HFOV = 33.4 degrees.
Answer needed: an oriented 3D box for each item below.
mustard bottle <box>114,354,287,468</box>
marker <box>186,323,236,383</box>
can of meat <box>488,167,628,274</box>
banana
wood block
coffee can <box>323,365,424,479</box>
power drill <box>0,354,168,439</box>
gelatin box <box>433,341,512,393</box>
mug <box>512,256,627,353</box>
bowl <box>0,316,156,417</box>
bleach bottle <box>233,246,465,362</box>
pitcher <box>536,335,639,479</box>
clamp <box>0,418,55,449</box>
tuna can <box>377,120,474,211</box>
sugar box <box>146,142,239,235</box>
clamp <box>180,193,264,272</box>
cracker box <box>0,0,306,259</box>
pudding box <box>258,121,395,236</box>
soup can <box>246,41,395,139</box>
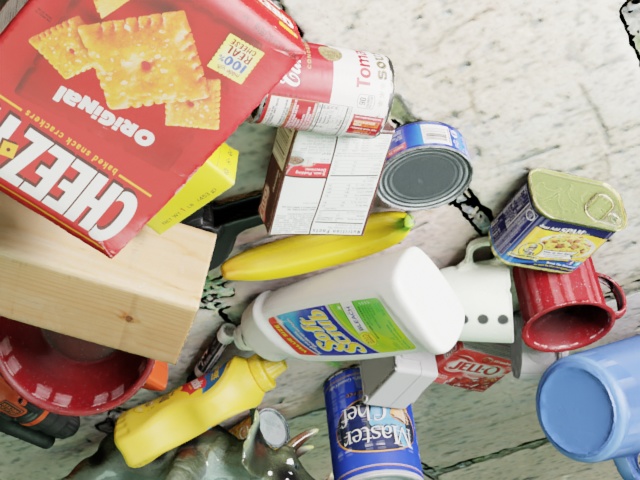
[{"bbox_3d":[-0.122,0.172,1.136,0.191,0.058,0.096,-27,-175,6],"label":"mustard bottle"},{"bbox_3d":[-0.120,0.129,1.168,0.020,0.020,0.121,11,140,-22],"label":"marker"},{"bbox_3d":[0.219,-0.015,0.998,0.102,0.057,0.084,10,142,-21],"label":"can of meat"},{"bbox_3d":[0.005,0.003,0.994,0.198,0.037,0.069,-17,163,21],"label":"banana"},{"bbox_3d":[-0.205,0.023,0.913,0.206,0.090,0.091,18,136,-9],"label":"wood block"},{"bbox_3d":[0.061,0.228,1.226,0.102,0.140,0.103,-4,143,-3],"label":"coffee can"},{"bbox_3d":[-0.261,0.153,1.145,0.188,0.057,0.184,-20,145,16],"label":"power drill"},{"bbox_3d":[0.172,0.140,1.218,0.089,0.030,0.073,16,138,-28],"label":"gelatin box"},{"bbox_3d":[0.252,0.055,1.073,0.117,0.081,0.093,1,143,-10],"label":"mug"},{"bbox_3d":[-0.230,0.084,1.021,0.162,0.055,0.162,0,102,0],"label":"bowl"},{"bbox_3d":[0.012,0.081,1.046,0.251,0.068,0.102,-18,116,42],"label":"bleach bottle"},{"bbox_3d":[0.340,0.173,1.127,0.242,0.149,0.145,-4,140,-42],"label":"pitcher"},{"bbox_3d":[-0.390,0.203,1.210,0.120,0.039,0.171,-19,138,7],"label":"clamp"},{"bbox_3d":[0.088,-0.064,0.928,0.086,0.034,0.086,-4,143,-3],"label":"tuna can"},{"bbox_3d":[-0.157,-0.085,0.826,0.093,0.048,0.176,-32,127,30],"label":"sugar box"},{"bbox_3d":[-0.094,-0.018,0.959,0.164,0.036,0.210,18,134,-28],"label":"clamp"},{"bbox_3d":[-0.141,-0.111,0.730,0.164,0.072,0.214,35,110,-28],"label":"cracker box"},{"bbox_3d":[0.004,-0.056,0.893,0.089,0.039,0.114,0,129,-22],"label":"pudding box"},{"bbox_3d":[-0.002,-0.116,0.815,0.102,0.068,0.069,6,142,-18],"label":"soup can"}]
